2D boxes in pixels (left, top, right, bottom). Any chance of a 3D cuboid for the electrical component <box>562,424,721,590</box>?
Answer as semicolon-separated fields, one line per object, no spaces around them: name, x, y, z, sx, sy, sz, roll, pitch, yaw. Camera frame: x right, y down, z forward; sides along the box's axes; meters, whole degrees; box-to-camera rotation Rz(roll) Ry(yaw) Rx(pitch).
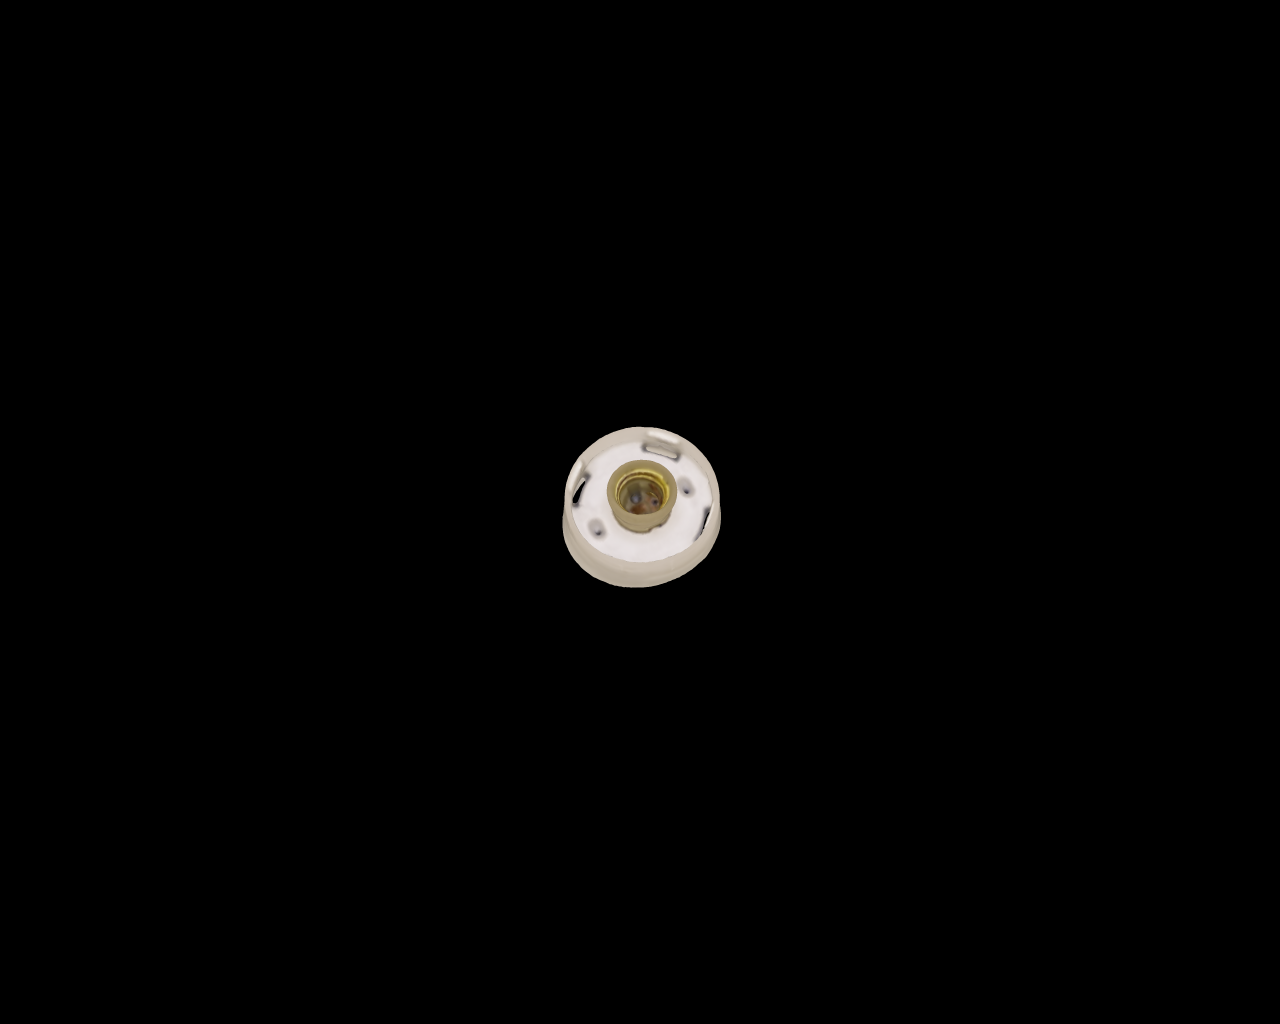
electrical component;0.001;-0.003;0.650;0.099;0.099;0.064;0;-23;0
